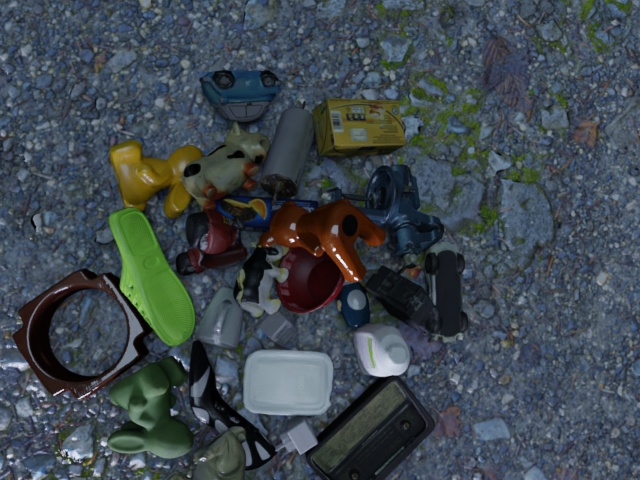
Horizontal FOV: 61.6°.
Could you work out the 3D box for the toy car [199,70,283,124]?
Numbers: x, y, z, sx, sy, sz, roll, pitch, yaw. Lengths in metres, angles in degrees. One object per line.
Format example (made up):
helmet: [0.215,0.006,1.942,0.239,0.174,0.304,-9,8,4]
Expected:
toy car: [-0.157,-0.284,1.069,0.162,0.109,0.102,-3,106,-16]

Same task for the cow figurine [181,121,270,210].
cow figurine: [-0.175,-0.147,1.024,0.195,0.085,0.127,-36,70,-28]

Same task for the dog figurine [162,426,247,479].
dog figurine: [-0.151,0.432,0.890,0.172,0.121,0.190,-38,85,-11]

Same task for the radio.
radio: [0.094,0.371,1.009,0.229,0.073,0.131,-41,87,-8]

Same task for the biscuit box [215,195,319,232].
biscuit box: [-0.104,-0.049,1.055,0.203,0.059,0.062,3,82,-4]

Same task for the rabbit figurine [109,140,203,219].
rabbit figurine: [-0.299,-0.124,1.027,0.173,0.122,0.162,-21,88,-25]

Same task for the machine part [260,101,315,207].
machine part: [-0.060,-0.169,1.038,0.079,0.079,0.243,14,62,-2]

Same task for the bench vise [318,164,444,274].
bench vise: [0.112,-0.052,1.032,0.240,0.129,0.223,7,74,-21]

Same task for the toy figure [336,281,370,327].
toy figure: [0.059,0.091,1.053,0.064,0.058,0.154,-7,80,-44]

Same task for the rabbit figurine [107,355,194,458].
rabbit figurine: [-0.302,0.319,0.962,0.159,0.121,0.170,-30,83,-1]

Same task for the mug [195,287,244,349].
mug: [-0.182,0.141,1.007,0.081,0.109,0.107,13,69,3]

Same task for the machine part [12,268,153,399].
machine part: [-0.431,0.170,0.990,0.201,0.087,0.201,-36,85,-8]

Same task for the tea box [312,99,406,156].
tea box: [0.078,-0.221,1.058,0.169,0.068,0.098,-4,83,-29]

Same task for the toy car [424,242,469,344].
toy car: [0.248,0.104,1.065,0.073,0.056,0.201,0,84,-10]

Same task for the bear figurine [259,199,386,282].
bear figurine: [-0.004,-0.006,0.953,0.131,0.196,0.120,48,58,-28]

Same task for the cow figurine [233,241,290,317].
cow figurine: [-0.112,0.053,1.013,0.098,0.068,0.167,38,54,-41]

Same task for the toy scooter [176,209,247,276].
toy scooter: [-0.189,0.006,1.002,0.135,0.183,0.075,-4,58,-28]

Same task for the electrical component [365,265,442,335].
electrical component: [0.151,0.110,1.018,0.058,0.134,0.114,-49,132,-11]

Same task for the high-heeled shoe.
high-heeled shoe: [-0.163,0.304,0.998,0.145,0.086,0.248,-6,88,-8]
